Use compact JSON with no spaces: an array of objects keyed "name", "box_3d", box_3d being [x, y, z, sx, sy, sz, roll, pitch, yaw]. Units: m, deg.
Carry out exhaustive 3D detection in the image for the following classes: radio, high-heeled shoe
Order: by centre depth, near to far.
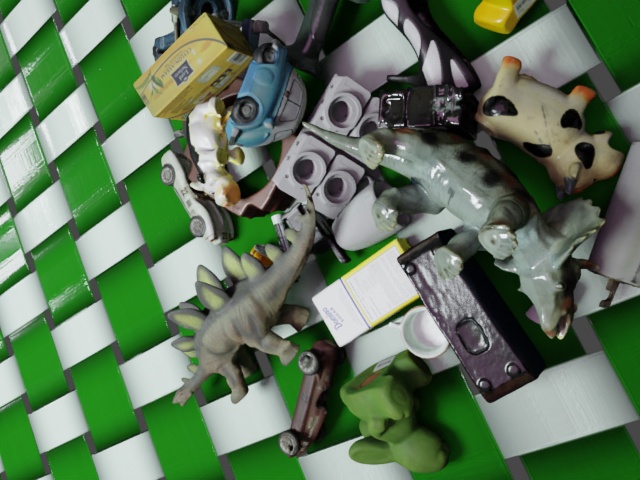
[{"name":"radio","box_3d":[0.203,0.095,0.723,0.073,0.131,0.229,-38,74,22]},{"name":"high-heeled shoe","box_3d":[0.166,-0.322,0.762,0.145,0.086,0.248,9,103,29]}]

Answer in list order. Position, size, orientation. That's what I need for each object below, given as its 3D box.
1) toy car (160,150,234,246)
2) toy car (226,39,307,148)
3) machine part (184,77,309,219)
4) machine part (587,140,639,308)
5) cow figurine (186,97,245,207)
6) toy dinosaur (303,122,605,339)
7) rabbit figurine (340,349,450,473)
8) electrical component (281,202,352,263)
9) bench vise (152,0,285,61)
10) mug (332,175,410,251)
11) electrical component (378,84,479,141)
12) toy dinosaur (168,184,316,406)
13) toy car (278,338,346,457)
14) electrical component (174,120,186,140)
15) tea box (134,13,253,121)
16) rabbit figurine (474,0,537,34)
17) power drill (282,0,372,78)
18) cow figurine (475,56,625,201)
[{"name":"toy car","box_3d":[-0.221,-0.076,0.969,0.056,0.073,0.202,-40,73,23]},{"name":"toy car","box_3d":[-0.072,-0.200,0.787,0.103,0.109,0.161,23,84,-14]},{"name":"machine part","box_3d":[-0.116,-0.153,0.908,0.202,0.087,0.201,34,106,21]},{"name":"machine part","box_3d":[0.392,-0.030,0.654,0.079,0.079,0.243,20,100,26]},{"name":"cow figurine","box_3d":[-0.174,-0.132,0.852,0.098,0.068,0.167,-6,85,33]},{"name":"toy dinosaur","box_3d":[0.173,-0.063,0.661,0.405,0.192,0.131,47,137,23]},{"name":"rabbit figurine","box_3d":[0.110,0.275,0.787,0.159,0.121,0.170,-34,91,27]},{"name":"electrical component","box_3d":[-0.002,-0.003,0.860,0.048,0.075,0.119,-39,77,21]},{"name":"bench vise","box_3d":[-0.189,-0.349,0.927,0.241,0.129,0.223,18,102,30]},{"name":"mug","box_3d":[0.066,-0.039,0.823,0.107,0.080,0.109,-38,65,30]},{"name":"electrical component","box_3d":[0.155,-0.169,0.741,0.115,0.134,0.058,6,92,26]},{"name":"toy dinosaur","box_3d":[-0.118,0.115,0.850,0.198,0.105,0.471,36,113,-17]},{"name":"toy car","box_3d":[-0.009,0.255,0.858,0.053,0.089,0.202,17,97,30]},{"name":"electrical component","box_3d":[-0.235,-0.221,1.004,0.094,0.021,0.063,-6,88,28]},{"name":"tea box","box_3d":[-0.195,-0.264,0.842,0.170,0.098,0.068,-33,84,22]},{"name":"rabbit figurine","box_3d":[0.223,-0.389,0.719,0.173,0.121,0.162,45,108,39]},{"name":"power drill","box_3d":[-0.005,-0.370,0.838,0.207,0.086,0.232,-58,41,17]},{"name":"cow figurine","box_3d":[0.295,-0.136,0.693,0.195,0.085,0.127,30,94,11]}]
